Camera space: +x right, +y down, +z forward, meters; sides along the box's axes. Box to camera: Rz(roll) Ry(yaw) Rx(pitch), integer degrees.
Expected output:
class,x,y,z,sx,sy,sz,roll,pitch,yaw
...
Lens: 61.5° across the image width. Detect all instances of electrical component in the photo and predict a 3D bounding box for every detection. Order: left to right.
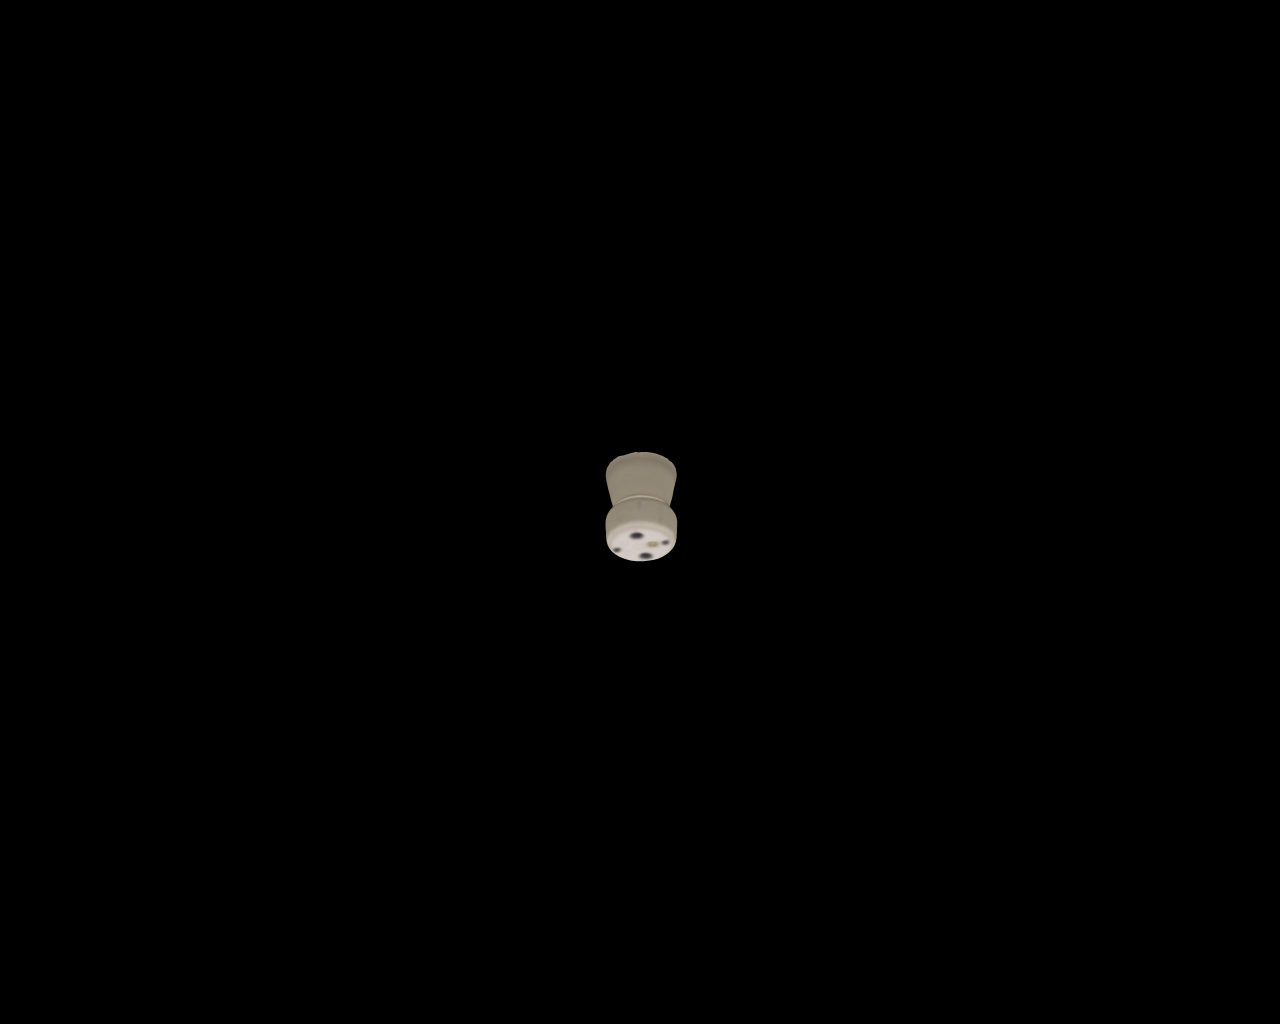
class,x,y,z,sx,sy,sz,roll,pitch,yaw
electrical component,0.001,-0.003,0.650,0.045,0.055,0.044,0,-35,0
